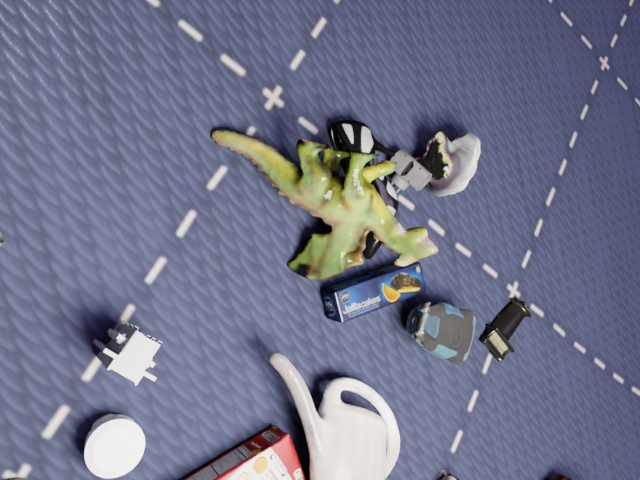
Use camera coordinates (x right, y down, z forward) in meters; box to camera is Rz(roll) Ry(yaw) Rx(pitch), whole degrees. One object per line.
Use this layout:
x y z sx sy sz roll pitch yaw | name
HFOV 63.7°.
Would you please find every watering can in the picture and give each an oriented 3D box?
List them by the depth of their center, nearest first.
0.024 0.334 0.858 0.343 0.103 0.229 35 48 -35 | watering can

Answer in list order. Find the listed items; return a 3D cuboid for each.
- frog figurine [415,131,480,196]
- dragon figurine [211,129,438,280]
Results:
0.283 -0.156 1.055 0.160 0.124 0.135 -6 124 -37 | frog figurine
0.003 -0.045 0.887 0.410 0.123 0.241 10 98 2 | dragon figurine
